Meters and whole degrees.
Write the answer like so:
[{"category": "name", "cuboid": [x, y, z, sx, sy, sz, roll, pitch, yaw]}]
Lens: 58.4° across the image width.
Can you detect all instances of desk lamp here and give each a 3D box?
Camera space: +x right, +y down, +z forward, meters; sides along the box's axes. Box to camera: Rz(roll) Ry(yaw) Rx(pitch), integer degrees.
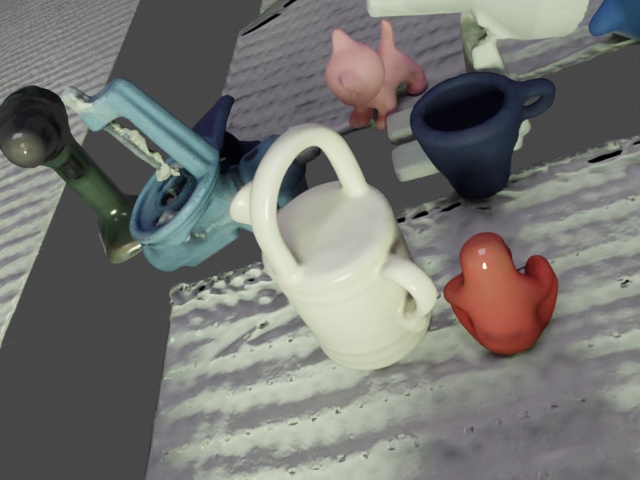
[{"category": "desk lamp", "cuboid": [0.132, -0.179, 0.502, 0.203, 0.214, 0.118, -17, 44, 14]}]

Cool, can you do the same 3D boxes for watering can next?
[{"category": "watering can", "cuboid": [0.003, 0.003, 0.415, 0.172, 0.195, 0.101, 0, 50, 29]}]

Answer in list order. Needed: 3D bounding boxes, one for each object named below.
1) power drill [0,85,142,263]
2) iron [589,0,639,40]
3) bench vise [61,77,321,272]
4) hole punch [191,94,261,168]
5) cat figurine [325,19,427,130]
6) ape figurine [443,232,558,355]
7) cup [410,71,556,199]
[{"category": "power drill", "cuboid": [-0.265, -0.075, 0.624, 0.075, 0.209, 0.228, -37, 43, -7]}, {"category": "iron", "cuboid": [0.374, -0.283, 0.522, 0.258, 0.142, 0.118, -36, 43, -7]}, {"category": "bench vise", "cuboid": [-0.115, -0.079, 0.538, 0.207, 0.220, 0.121, -31, 43, -2]}, {"category": "hole punch", "cuboid": [-0.130, -0.099, 0.660, 0.101, 0.091, 0.108, -14, 45, 17]}, {"category": "cat figurine", "cuboid": [0.053, -0.184, 0.622, 0.067, 0.118, 0.128, 14, 58, 37]}, {"category": "ape figurine", "cuboid": [0.123, 0.030, 0.400, 0.077, 0.092, 0.076, -3, 49, 26]}, {"category": "cup", "cuboid": [0.145, -0.087, 0.496, 0.117, 0.095, 0.091, -17, 44, 14]}]
